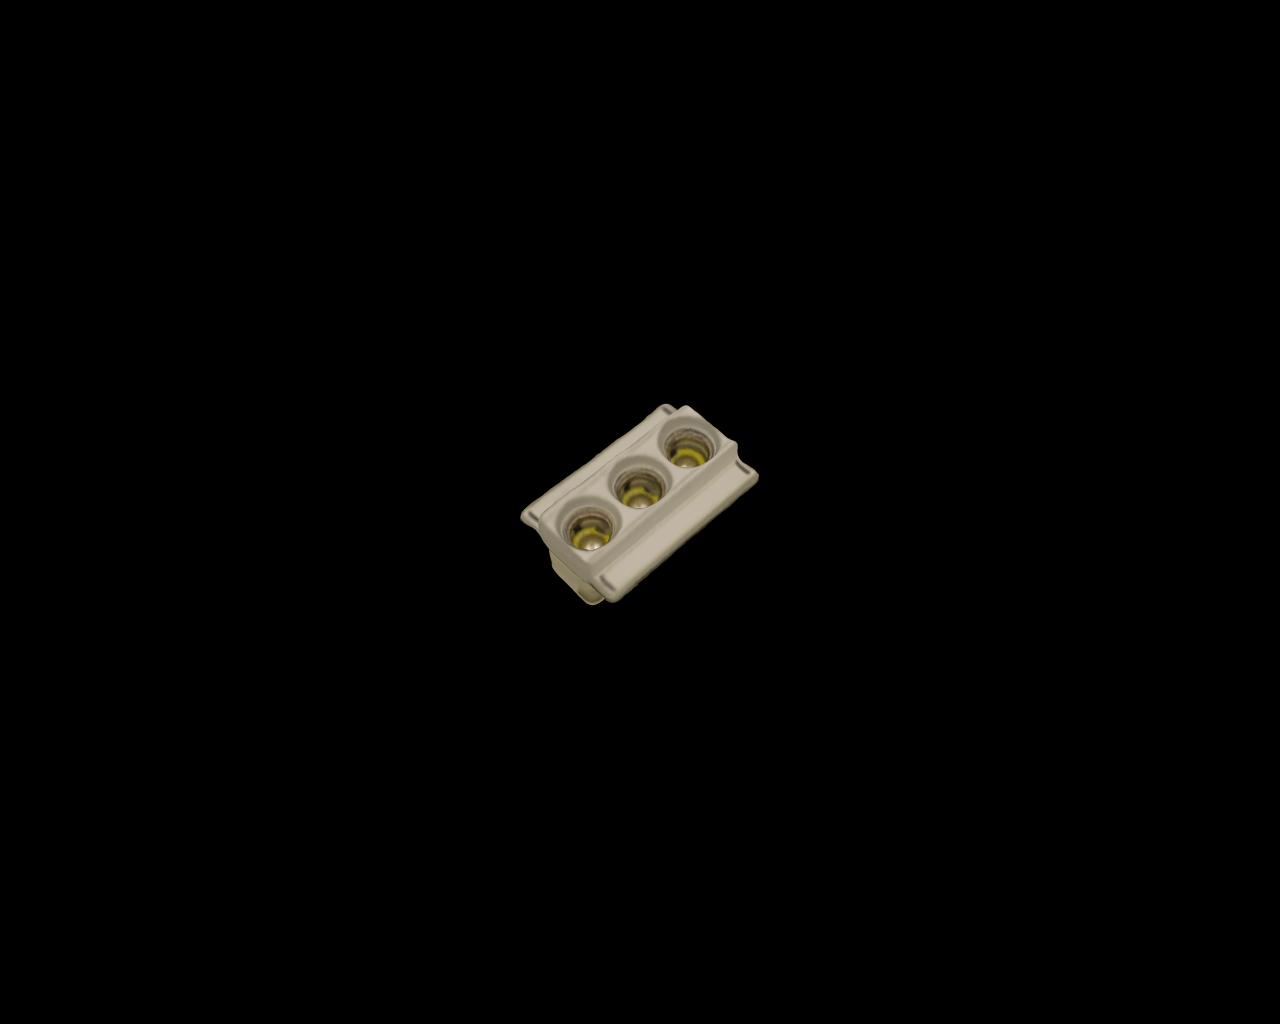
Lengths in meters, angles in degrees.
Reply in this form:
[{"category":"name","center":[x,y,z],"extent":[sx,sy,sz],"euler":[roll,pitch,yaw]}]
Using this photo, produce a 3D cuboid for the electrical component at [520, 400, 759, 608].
[{"category":"electrical component","center":[0.001,-0.003,0.650],"extent":[0.121,0.079,0.063],"euler":[-39,-24,-22]}]
